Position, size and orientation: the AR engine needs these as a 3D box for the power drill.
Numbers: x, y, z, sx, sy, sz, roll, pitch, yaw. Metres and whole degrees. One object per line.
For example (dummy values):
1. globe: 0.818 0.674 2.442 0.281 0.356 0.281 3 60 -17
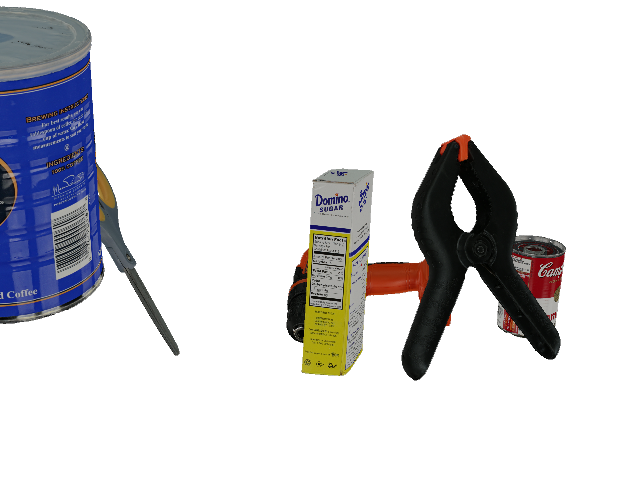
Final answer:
1. power drill: 0.057 0.061 1.233 0.188 0.057 0.184 1 28 6

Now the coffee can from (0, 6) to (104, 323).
1. coffee can: -0.170 -0.042 0.567 0.103 0.140 0.103 2 28 -1

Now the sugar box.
1. sugar box: 0.016 0.026 0.970 0.048 0.176 0.093 3 10 12

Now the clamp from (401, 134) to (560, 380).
1. clamp: 0.097 0.015 0.748 0.120 0.171 0.039 -15 -3 -26

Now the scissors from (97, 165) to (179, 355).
1. scissors: -0.176 0.003 0.952 0.016 0.201 0.096 -27 22 13

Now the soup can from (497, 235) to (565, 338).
1. soup can: 0.239 0.053 1.218 0.068 0.102 0.068 3 19 -1
